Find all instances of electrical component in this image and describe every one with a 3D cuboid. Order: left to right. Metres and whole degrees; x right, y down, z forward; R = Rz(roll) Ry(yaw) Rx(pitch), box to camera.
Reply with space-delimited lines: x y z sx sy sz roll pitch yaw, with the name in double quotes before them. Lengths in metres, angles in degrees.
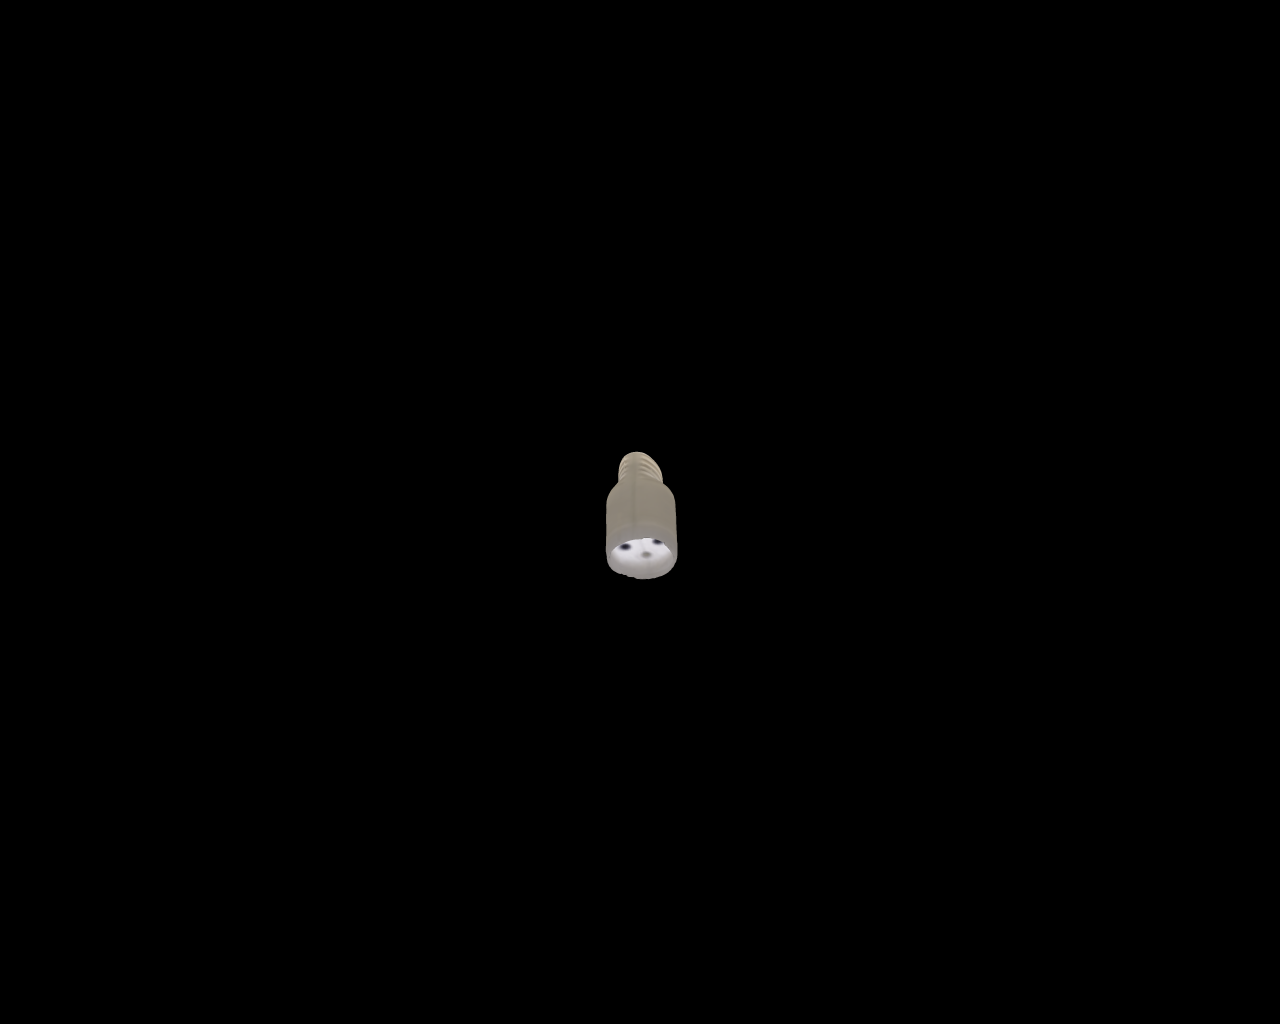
"electrical component" 0.001 -0.003 0.650 0.043 0.081 0.043 0 -39 0
